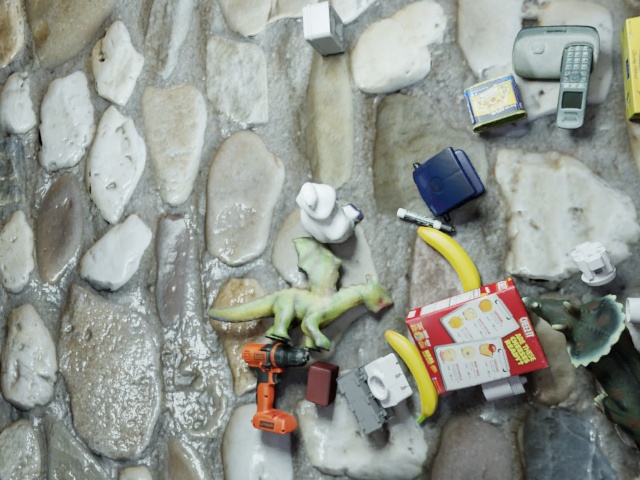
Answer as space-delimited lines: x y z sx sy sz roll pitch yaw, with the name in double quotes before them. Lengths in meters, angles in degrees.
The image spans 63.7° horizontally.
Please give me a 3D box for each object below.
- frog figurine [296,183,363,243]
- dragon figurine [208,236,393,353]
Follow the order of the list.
"frog figurine" 0.003 -0.054 1.072 0.121 0.159 0.139 -44 74 16
"dragon figurine" -0.046 0.109 1.137 0.411 0.120 0.245 13 76 19
